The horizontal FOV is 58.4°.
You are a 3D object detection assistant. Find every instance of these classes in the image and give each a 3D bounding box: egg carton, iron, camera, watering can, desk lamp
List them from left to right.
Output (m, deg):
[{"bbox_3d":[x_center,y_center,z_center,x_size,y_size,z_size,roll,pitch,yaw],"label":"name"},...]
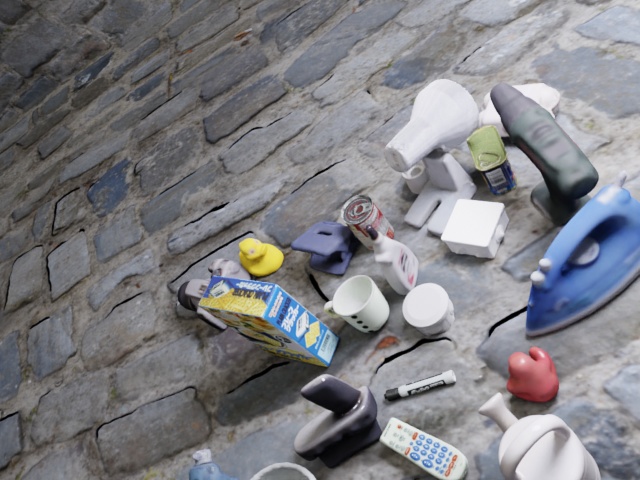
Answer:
[{"bbox_3d":[-0.246,0.108,1.253,0.136,0.101,0.143,5,61,38],"label":"camera"},{"bbox_3d":[0.207,-0.149,1.036,0.117,0.214,0.203,23,73,44],"label":"desk lamp"},{"bbox_3d":[0.374,-0.240,1.088,0.149,0.070,0.107,5,61,38],"label":"egg carton"},{"bbox_3d":[0.263,0.263,0.696,0.172,0.195,0.101,17,70,43],"label":"watering can"},{"bbox_3d":[0.376,0.022,0.836,0.258,0.142,0.118,-46,44,-2],"label":"iron"}]

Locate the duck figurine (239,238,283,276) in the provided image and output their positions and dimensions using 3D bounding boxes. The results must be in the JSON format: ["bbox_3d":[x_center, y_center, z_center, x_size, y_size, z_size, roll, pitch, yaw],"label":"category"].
[{"bbox_3d":[-0.143,0.029,1.249,0.104,0.086,0.077,0,59,36],"label":"duck figurine"}]

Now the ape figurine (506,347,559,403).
[{"bbox_3d":[0.293,0.186,0.807,0.078,0.092,0.076,-38,44,6],"label":"ape figurine"}]

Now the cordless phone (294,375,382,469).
[{"bbox_3d":[0.001,0.269,0.889,0.147,0.186,0.094,-38,44,6],"label":"cordless phone"}]

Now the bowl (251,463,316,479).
[{"bbox_3d":[-0.050,0.436,0.879,0.167,0.075,0.167,-19,49,24],"label":"bowl"}]

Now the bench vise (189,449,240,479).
[{"bbox_3d":[-0.217,0.435,0.896,0.121,0.220,0.207,-34,44,10],"label":"bench vise"}]

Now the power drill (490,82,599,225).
[{"bbox_3d":[0.359,-0.126,0.911,0.075,0.209,0.229,-34,44,10],"label":"power drill"}]

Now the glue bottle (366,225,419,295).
[{"bbox_3d":[0.121,0.025,0.996,0.037,0.174,0.078,-8,54,31],"label":"glue bottle"}]

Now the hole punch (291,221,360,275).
[{"bbox_3d":[0.011,0.004,1.152,0.108,0.091,0.101,10,65,40],"label":"hole punch"}]
